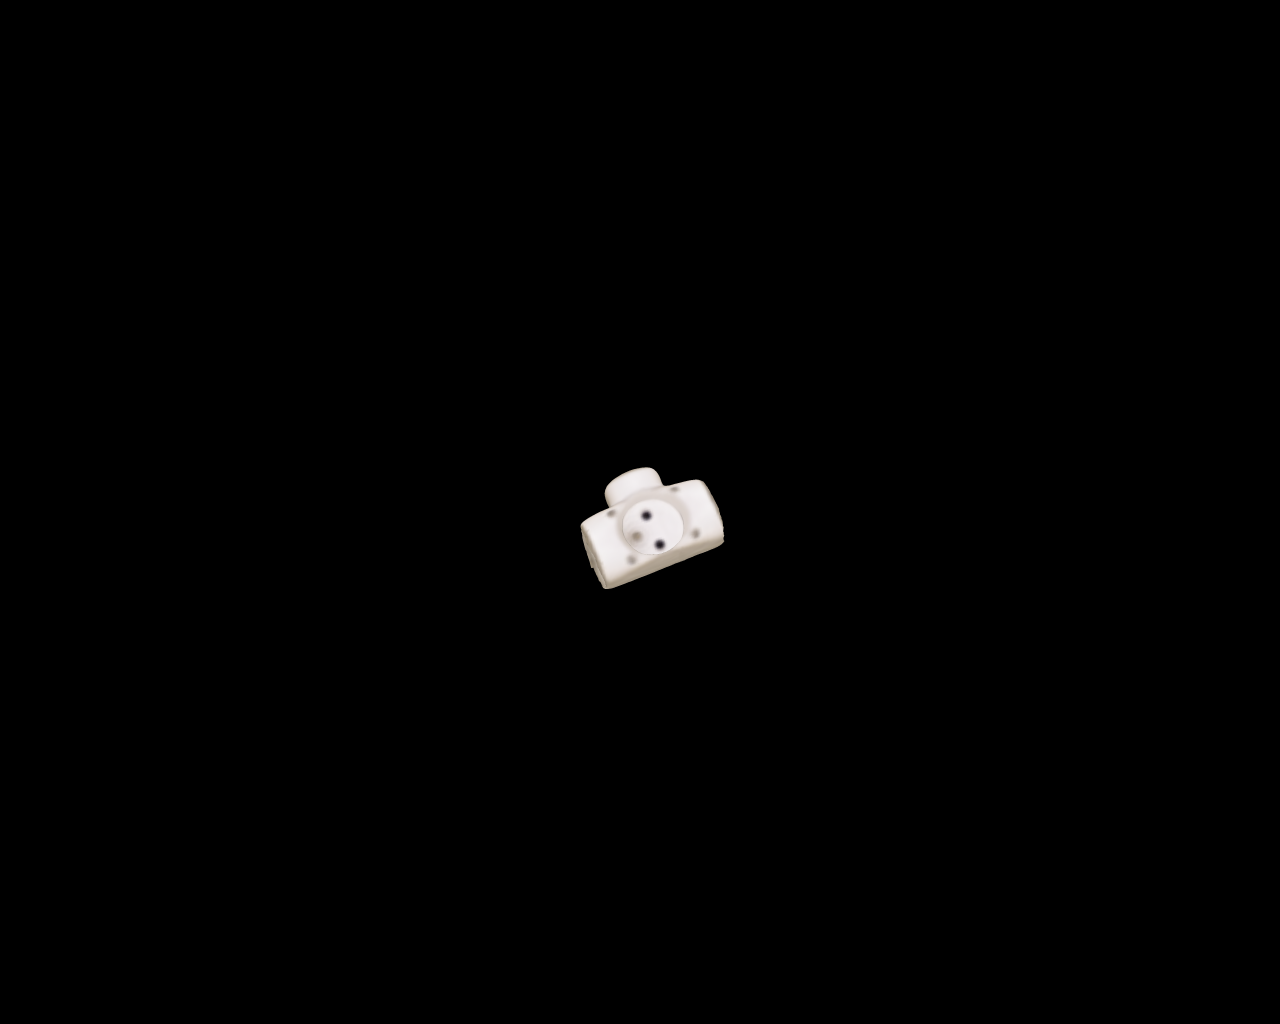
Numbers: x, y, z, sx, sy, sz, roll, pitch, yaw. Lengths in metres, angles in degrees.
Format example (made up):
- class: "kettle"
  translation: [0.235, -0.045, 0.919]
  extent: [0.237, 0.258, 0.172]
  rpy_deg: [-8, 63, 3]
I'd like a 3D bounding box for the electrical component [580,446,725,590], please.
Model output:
- class: "electrical component"
  translation: [0.001, -0.003, 0.650]
  extent: [0.077, 0.079, 0.044]
  rpy_deg: [-21, -18, -7]
